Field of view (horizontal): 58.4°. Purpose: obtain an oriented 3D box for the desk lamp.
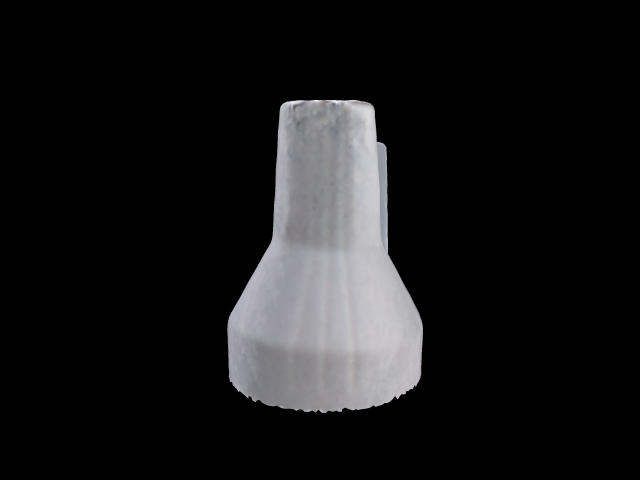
[{"bbox_3d":[0.004,0.001,0.400,0.118,0.213,0.203,0,82,0],"label":"desk lamp"}]
